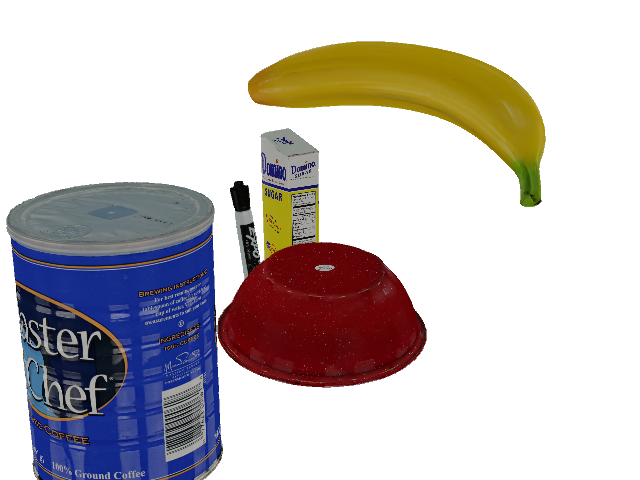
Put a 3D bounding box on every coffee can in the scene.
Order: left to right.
[{"bbox_3d":[-0.104,0.050,0.557,0.103,0.140,0.103,0,19,0],"label":"coffee can"}]

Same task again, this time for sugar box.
[{"bbox_3d":[-0.037,-0.035,1.265,0.048,0.176,0.093,-13,26,-20],"label":"sugar box"}]

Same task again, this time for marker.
[{"bbox_3d":[-0.072,0.000,1.058,0.020,0.121,0.020,-7,16,2],"label":"marker"}]

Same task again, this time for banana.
[{"bbox_3d":[0.050,-0.082,0.606,0.198,0.069,0.037,23,-30,30],"label":"banana"}]

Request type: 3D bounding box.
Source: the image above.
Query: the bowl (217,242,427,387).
[{"bbox_3d":[0.002,0.045,0.811,0.162,0.055,0.162,1,25,-1],"label":"bowl"}]

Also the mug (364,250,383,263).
[{"bbox_3d":[0.048,0.067,1.486,0.117,0.081,0.093,18,23,27],"label":"mug"}]
